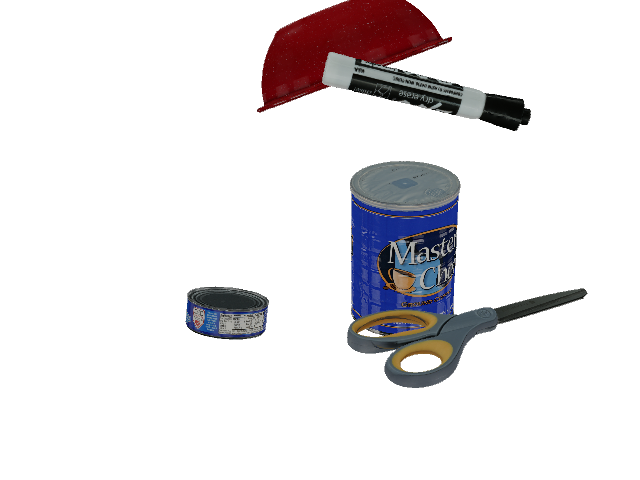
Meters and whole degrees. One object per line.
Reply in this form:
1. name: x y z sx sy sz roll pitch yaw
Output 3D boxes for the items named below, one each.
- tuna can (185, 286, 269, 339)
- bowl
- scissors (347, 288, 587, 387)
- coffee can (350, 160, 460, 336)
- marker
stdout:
1. tuna can: -0.098 0.076 1.118 0.086 0.034 0.086 6 12 -1
2. bowl: 0.017 -0.152 0.830 0.162 0.055 0.162 -20 7 2
3. scissors: 0.122 0.072 0.806 0.201 0.016 0.096 -5 31 -7
4. coffee can: 0.080 0.007 1.025 0.103 0.140 0.103 -1 27 0
5. marker: 0.061 -0.084 0.610 0.121 0.020 0.020 13 -1 -5
